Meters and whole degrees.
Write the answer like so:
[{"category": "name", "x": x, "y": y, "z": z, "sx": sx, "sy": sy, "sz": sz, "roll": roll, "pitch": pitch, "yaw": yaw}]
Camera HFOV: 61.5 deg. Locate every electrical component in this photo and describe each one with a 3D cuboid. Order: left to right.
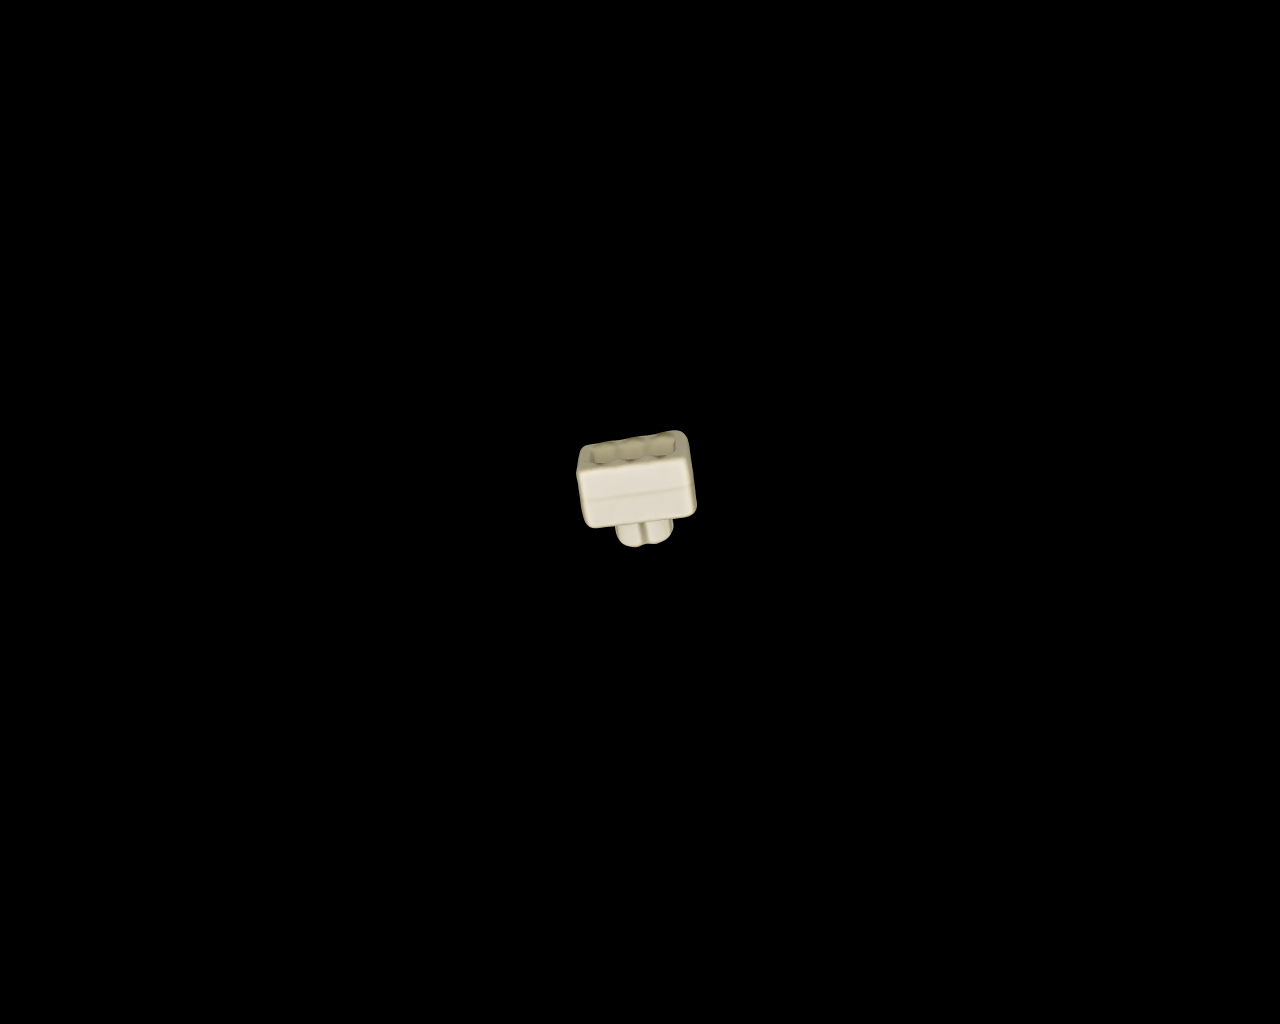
[{"category": "electrical component", "x": 0.001, "y": -0.003, "z": 0.650, "sx": 0.066, "sy": 0.076, "sz": 0.047, "roll": -8, "pitch": 24, "yaw": 3}]
